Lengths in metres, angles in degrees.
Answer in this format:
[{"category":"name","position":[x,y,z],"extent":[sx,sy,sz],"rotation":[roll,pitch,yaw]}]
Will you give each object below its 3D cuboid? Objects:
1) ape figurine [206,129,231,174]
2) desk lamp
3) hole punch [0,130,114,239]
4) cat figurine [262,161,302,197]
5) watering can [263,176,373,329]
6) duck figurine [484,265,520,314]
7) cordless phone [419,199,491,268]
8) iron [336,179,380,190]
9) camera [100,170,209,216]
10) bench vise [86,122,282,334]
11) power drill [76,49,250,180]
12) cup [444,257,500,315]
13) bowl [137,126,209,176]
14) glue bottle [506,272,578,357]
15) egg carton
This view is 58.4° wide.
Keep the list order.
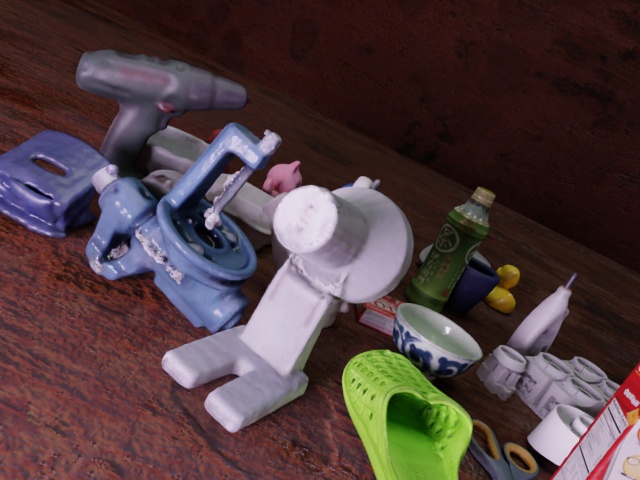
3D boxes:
[{"category":"ape figurine","position":[-0.198,-0.168,1.086],"extent":[0.076,0.092,0.078],"rotation":[35,20,25]},{"category":"desk lamp","position":[-0.013,0.046,0.547],"extent":[0.117,0.213,0.204],"rotation":[34,19,21]},{"category":"hole punch","position":[-0.305,-0.067,0.654],"extent":[0.108,0.091,0.101],"rotation":[28,18,4]},{"category":"cat figurine","position":[-0.075,-0.090,0.998],"extent":[0.067,0.117,0.128],"rotation":[30,18,12]},{"category":"watering can","position":[0.006,0.003,0.726],"extent":[0.173,0.194,0.101],"rotation":[22,18,-14]},{"category":"duck figurine","position":[0.377,0.094,1.174],"extent":[0.077,0.086,0.104],"rotation":[24,18,-8]},{"category":"cordless phone","position":[0.288,0.007,1.129],"extent":[0.094,0.185,0.147],"rotation":[16,20,-29]},{"category":"iron","position":[0.031,-0.037,0.959],"extent":[0.118,0.141,0.259],"rotation":[32,18,17]},{"category":"camera","position":[-0.175,-0.031,0.720],"extent":[0.143,0.101,0.137],"rotation":[29,18,7]},{"category":"bench vise","position":[-0.140,-0.035,0.582],"extent":[0.207,0.219,0.121],"rotation":[25,18,-6]},{"category":"power drill","position":[-0.240,-0.164,0.823],"extent":[0.230,0.208,0.075],"rotation":[18,20,-26]},{"category":"cup","position":[0.249,0.077,1.025],"extent":[0.117,0.095,0.092],"rotation":[39,21,34]},{"category":"bowl","position":[-0.246,-0.130,0.940],"extent":[0.167,0.074,0.167],"rotation":[24,18,-8]},{"category":"glue bottle","position":[0.366,0.126,0.923],"extent":[0.078,0.173,0.037],"rotation":[12,23,-39]},{"category":"egg carton","position":[-0.124,-0.046,0.886],"extent":[0.150,0.069,0.107],"rotation":[29,18,9]}]
